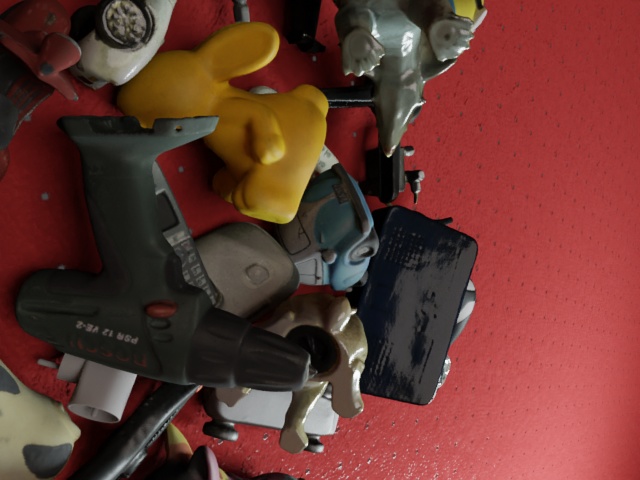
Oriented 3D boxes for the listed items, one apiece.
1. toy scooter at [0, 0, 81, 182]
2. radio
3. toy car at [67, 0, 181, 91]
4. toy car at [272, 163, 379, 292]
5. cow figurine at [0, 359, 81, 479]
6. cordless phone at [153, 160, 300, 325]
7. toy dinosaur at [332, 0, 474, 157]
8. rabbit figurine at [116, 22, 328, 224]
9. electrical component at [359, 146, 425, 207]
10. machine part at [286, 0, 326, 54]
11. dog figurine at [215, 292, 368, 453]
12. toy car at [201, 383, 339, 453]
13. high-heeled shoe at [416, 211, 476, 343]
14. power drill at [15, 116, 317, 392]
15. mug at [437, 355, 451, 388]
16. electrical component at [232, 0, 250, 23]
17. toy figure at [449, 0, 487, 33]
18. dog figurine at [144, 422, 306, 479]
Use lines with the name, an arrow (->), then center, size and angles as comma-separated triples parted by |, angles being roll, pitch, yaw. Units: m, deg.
toy scooter -> -0.209, -0.085, 0.337 | 0.075, 0.135, 0.184 | 44, 70, -44
radio -> 0.102, 0.082, 0.675 | 0.131, 0.073, 0.229 | 18, 87, -9
toy car -> -0.131, -0.206, 0.430 | 0.056, 0.074, 0.201 | 42, 70, -39
toy car -> -0.001, -0.002, 0.594 | 0.103, 0.109, 0.161 | -14, 150, -11
cow figurine -> -0.254, 0.112, 0.379 | 0.127, 0.086, 0.194 | -48, 128, -19
cordless phone -> -0.111, -0.001, 0.502 | 0.146, 0.089, 0.184 | -32, 112, -35
toy dinosaur -> 0.021, -0.260, 0.482 | 0.131, 0.192, 0.404 | -29, 119, 16
rabbit figurine -> -0.082, -0.111, 0.468 | 0.173, 0.122, 0.162 | 21, 106, -21
electrical component -> 0.097, -0.084, 0.713 | 0.102, 0.045, 0.078 | -11, 110, -43
machine part -> -0.010, -0.269, 0.564 | 0.084, 0.039, 0.138 | -7, 103, -53
dog figurine -> 0.000, 0.090, 0.550 | 0.121, 0.172, 0.190 | 46, 27, -4
toy car -> -0.052, 0.193, 0.627 | 0.202, 0.053, 0.089 | 26, 71, -42
high-heeled shoe -> 0.151, 0.072, 0.789 | 0.145, 0.086, 0.248 | -19, 111, -35
power drill -> -0.113, 0.009, 0.405 | 0.086, 0.232, 0.207 | -65, 159, -68
mug -> 0.123, 0.160, 0.757 | 0.081, 0.107, 0.109 | -58, 136, -20
electrical component -> -0.072, -0.251, 0.499 | 0.063, 0.021, 0.093 | -56, 144, -64
toy figure -> 0.147, -0.295, 0.685 | 0.180, 0.082, 0.089 | -23, 118, -37
dog figurine -> -0.093, 0.275, 0.571 | 0.191, 0.109, 0.219 | -30, 118, -36
